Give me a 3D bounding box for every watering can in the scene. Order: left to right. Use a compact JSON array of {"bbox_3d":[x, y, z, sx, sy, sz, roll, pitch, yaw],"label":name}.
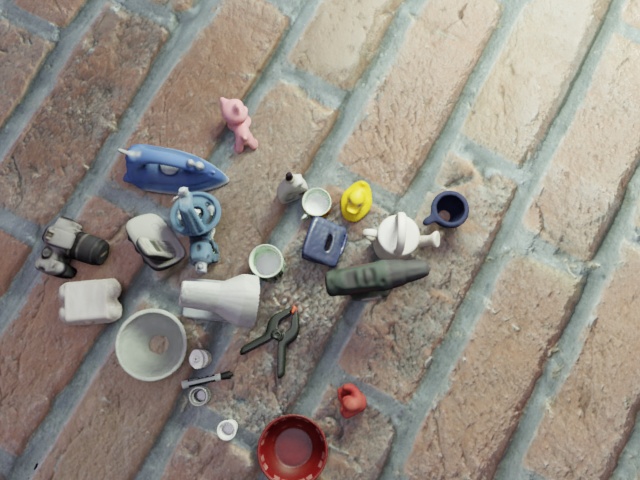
[{"bbox_3d":[0.190,-0.010,1.343,0.173,0.194,0.101,-15,79,-3],"label":"watering can"}]

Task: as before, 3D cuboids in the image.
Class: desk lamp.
[{"bbox_3d":[-0.229,0.137,1.301,0.203,0.213,0.118,5,79,1],"label":"desk lamp"}]

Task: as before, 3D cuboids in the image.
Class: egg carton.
[{"bbox_3d":[-0.548,0.150,1.369,0.150,0.069,0.107,-6,79,-2],"label":"egg carton"}]

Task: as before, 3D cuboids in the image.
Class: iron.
[{"bbox_3d":[-0.358,-0.182,1.397,0.258,0.141,0.119,7,79,1],"label":"iron"}]

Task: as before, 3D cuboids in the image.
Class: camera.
[{"bbox_3d":[-0.591,0.027,1.376,0.136,0.101,0.143,18,80,3],"label":"camera"}]

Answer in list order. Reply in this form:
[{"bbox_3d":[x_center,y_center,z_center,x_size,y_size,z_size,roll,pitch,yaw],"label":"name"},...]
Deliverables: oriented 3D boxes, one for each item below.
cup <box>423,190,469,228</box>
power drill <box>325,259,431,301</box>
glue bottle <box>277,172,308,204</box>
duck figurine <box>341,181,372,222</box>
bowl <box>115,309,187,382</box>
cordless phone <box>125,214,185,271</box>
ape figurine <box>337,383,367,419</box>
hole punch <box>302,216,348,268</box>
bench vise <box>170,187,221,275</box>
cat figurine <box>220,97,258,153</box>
[{"bbox_3d":[0.299,-0.060,1.404,0.118,0.095,0.091,-29,81,-6],"label":"cup"},{"bbox_3d":[0.125,0.090,1.316,0.229,0.208,0.075,-9,79,-2],"label":"power drill"},{"bbox_3d":[-0.069,-0.133,1.375,0.078,0.173,0.037,-20,80,-4],"label":"glue bottle"},{"bbox_3d":[0.092,-0.102,1.415,0.077,0.086,0.105,23,80,4],"label":"duck figurine"},{"bbox_3d":[-0.388,0.247,1.349,0.167,0.075,0.167,0,79,0],"label":"bowl"},{"bbox_3d":[-0.401,-0.004,1.341,0.094,0.185,0.147,-40,82,-7],"label":"cordless phone"},{"bbox_3d":[0.072,0.375,1.321,0.076,0.092,0.078,23,80,4],"label":"ape figurine"},{"bbox_3d":[0.013,0.005,1.391,0.101,0.091,0.109,17,80,3],"label":"hole punch"},{"bbox_3d":[-0.278,-0.033,1.330,0.121,0.220,0.207,-25,80,-5],"label":"bench vise"},{"bbox_3d":[-0.205,-0.296,1.433,0.067,0.118,0.128,-20,80,-4],"label":"cat figurine"}]
